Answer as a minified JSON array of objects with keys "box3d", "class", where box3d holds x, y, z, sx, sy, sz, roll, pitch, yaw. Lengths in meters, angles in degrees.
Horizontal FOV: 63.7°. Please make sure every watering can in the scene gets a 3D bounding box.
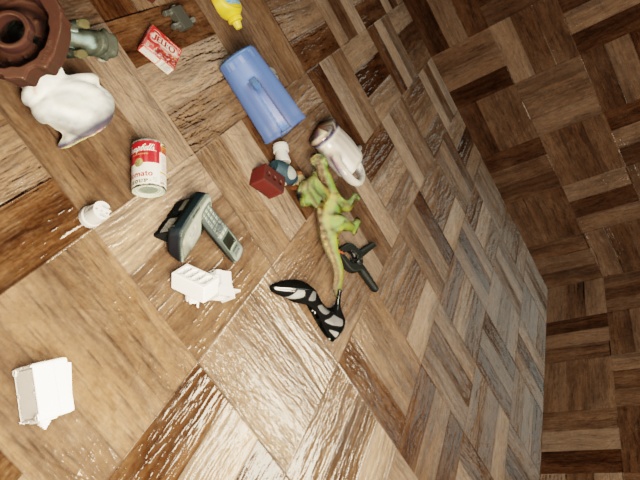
[{"box3d":[0.068,-0.295,1.654,0.103,0.222,0.355,-35,22,21],"class":"watering can"}]

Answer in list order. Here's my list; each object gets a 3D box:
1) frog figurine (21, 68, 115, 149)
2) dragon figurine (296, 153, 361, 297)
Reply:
[{"box3d":[-0.451,-0.258,0.913,0.123,0.156,0.140,6,44,44],"class":"frog figurine"},{"box3d":[0.004,-0.071,1.419,0.121,0.420,0.239,-21,-40,31],"class":"dragon figurine"}]
